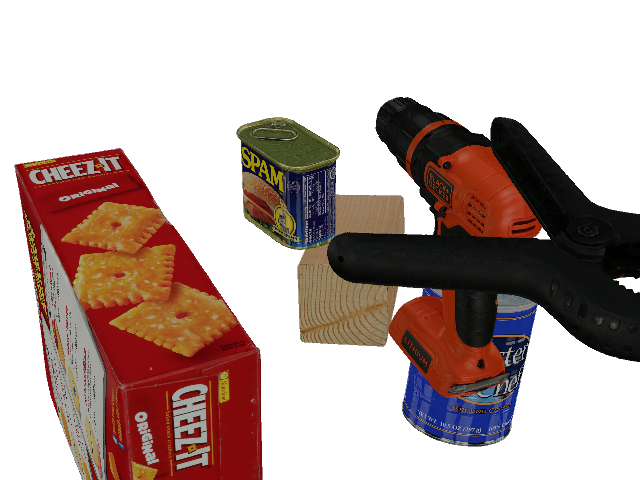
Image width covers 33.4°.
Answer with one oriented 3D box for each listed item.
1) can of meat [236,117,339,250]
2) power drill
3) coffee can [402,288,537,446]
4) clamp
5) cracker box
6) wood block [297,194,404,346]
[{"bbox_3d":[-0.029,-0.049,0.930,0.057,0.084,0.102,-19,35,-29],"label":"can of meat"},{"bbox_3d":[0.089,0.004,0.777,0.057,0.188,0.185,-13,34,-19],"label":"power drill"},{"bbox_3d":[0.134,0.098,0.959,0.103,0.140,0.103,6,22,-3],"label":"coffee can"},{"bbox_3d":[0.119,0.012,0.526,0.164,0.036,0.210,-31,47,-32],"label":"clamp"},{"bbox_3d":[-0.098,0.070,0.566,0.072,0.164,0.214,-12,34,-21],"label":"cracker box"},{"bbox_3d":[0.038,0.026,1.153,0.091,0.090,0.206,2,23,8],"label":"wood block"}]
